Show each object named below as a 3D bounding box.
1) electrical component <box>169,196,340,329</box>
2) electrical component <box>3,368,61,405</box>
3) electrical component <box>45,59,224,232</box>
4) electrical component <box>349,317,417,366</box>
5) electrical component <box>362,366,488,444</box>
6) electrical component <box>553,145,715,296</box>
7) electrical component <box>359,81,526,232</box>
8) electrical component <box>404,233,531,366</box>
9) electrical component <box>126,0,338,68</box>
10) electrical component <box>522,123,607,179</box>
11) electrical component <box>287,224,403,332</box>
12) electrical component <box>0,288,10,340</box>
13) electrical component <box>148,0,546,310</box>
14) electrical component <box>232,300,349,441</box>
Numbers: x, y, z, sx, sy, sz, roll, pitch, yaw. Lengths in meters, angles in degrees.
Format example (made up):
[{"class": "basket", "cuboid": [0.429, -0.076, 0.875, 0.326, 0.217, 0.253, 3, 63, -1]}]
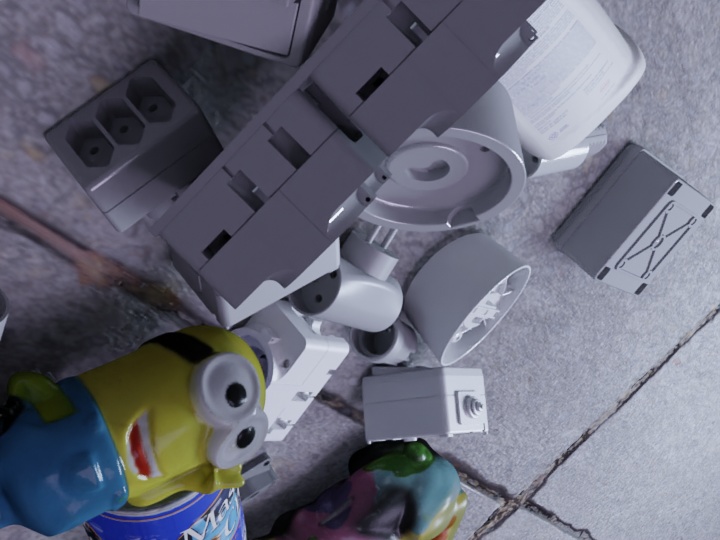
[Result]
[{"class": "electrical component", "cuboid": [-0.055, -0.025, 0.608, 0.096, 0.061, 0.061, -29, 146, -22]}, {"class": "electrical component", "cuboid": [-0.187, 0.085, 0.614, 0.046, 0.040, 0.040, -52, 148, 2]}, {"class": "electrical component", "cuboid": [-0.104, -0.051, 0.536, 0.066, 0.047, 0.076, -38, 148, -8]}, {"class": "electrical component", "cuboid": [0.019, 0.052, 0.804, 0.040, 0.040, 0.046, -48, 153, 7]}, {"class": "electrical component", "cuboid": [0.056, 0.103, 0.854, 0.096, 0.061, 0.062, -12, 168, 37]}, {"class": "electrical component", "cuboid": [0.235, -0.040, 0.919, 0.108, 0.056, 0.109, -52, 147, 15]}, {"class": "electrical component", "cuboid": [0.038, -0.074, 0.608, 0.108, 0.060, 0.108, 0, 152, 0]}, {"class": "electrical component", "cuboid": [0.084, 0.023, 0.817, 0.099, 0.064, 0.099, -29, 146, -22]}, {"class": "electrical component", "cuboid": [-0.057, -0.133, 0.451, 0.061, 0.096, 0.061, -68, 176, -50]}, {"class": "electrical component", "cuboid": [0.140, -0.091, 0.764, 0.081, 0.043, 0.043, -14, 138, -38]}, {"class": "electrical component", "cuboid": [0.000, 0.000, 0.718, 0.077, 0.043, 0.079, 19, 105, -55]}, {"class": "electrical component", "cuboid": [-0.207, 0.046, 0.540, 0.043, 0.043, 0.081, -7, 133, -44]}, {"class": "electrical component", "cuboid": [0.001, -0.071, 0.491, 0.186, 0.060, 0.105, -44, -175, 17]}, {"class": "electrical component", "cuboid": [-0.061, 0.068, 0.723, 0.056, 0.050, 0.089, 12, 119, -54]}]
